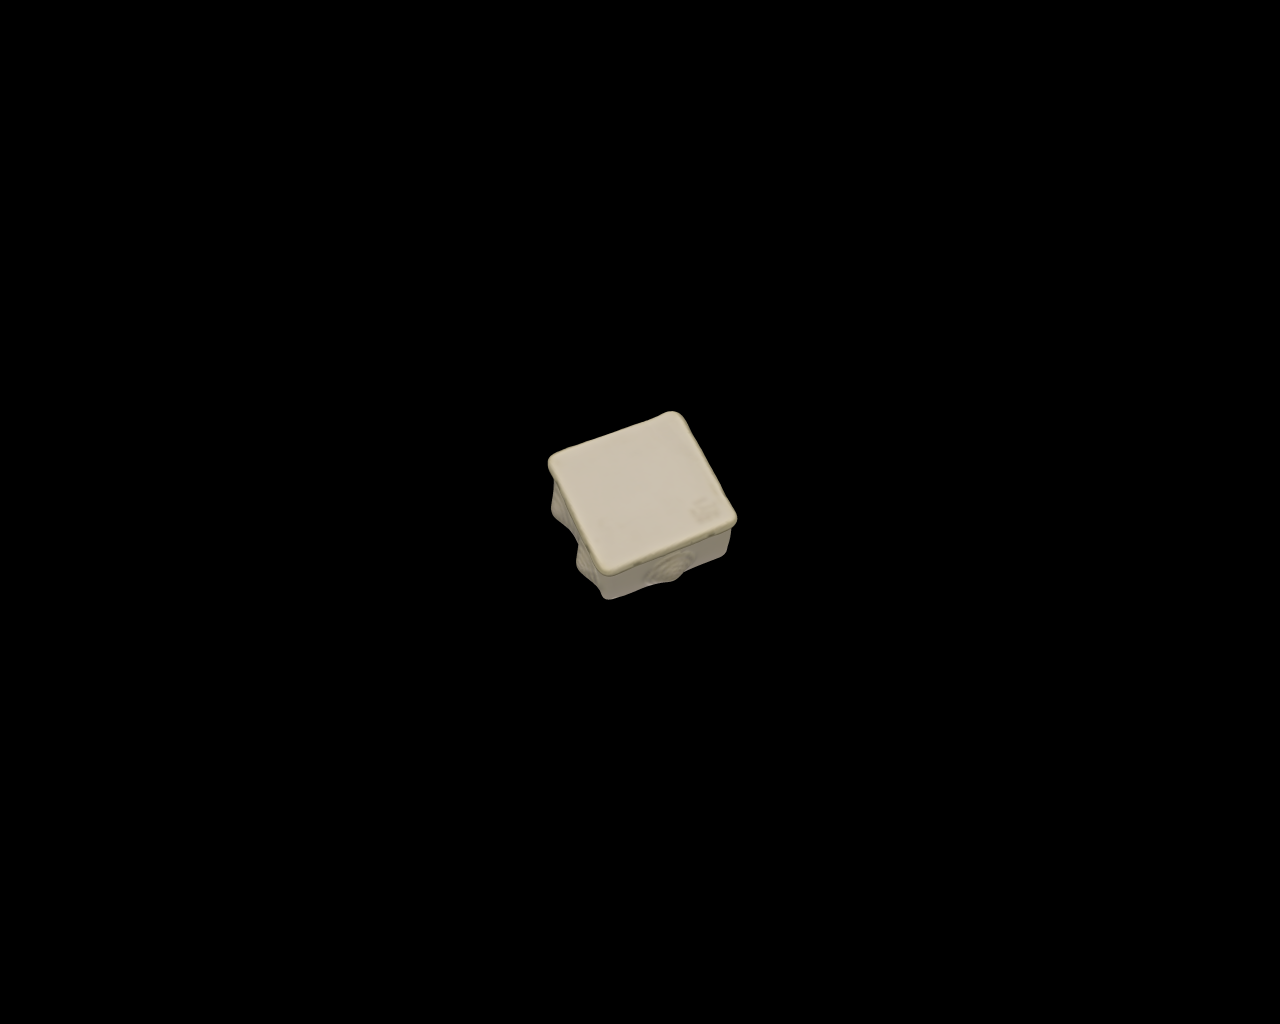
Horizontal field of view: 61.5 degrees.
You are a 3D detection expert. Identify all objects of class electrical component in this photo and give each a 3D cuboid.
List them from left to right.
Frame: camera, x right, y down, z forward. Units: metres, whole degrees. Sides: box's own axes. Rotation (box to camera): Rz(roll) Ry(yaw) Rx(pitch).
[{"bbox_3d":[0.001,-0.003,0.650,0.100,0.100,0.048,-21,-28,-12],"label":"electrical component"}]
